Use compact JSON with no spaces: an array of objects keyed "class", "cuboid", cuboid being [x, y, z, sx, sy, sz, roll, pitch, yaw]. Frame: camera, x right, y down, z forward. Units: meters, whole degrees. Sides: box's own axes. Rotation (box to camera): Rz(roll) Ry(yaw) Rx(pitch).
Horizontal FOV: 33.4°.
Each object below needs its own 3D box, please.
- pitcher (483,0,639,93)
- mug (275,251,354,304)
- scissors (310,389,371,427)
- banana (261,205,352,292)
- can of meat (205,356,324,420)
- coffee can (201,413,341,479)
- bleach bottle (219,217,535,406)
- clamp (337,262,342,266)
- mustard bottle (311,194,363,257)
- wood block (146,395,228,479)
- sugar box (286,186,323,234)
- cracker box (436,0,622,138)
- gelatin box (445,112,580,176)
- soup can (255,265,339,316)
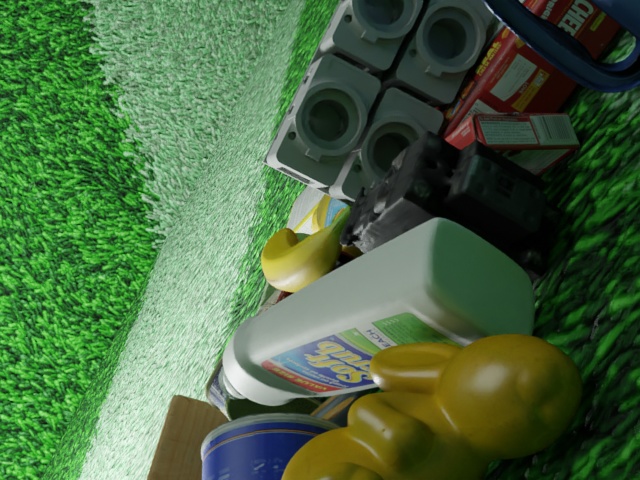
[{"class":"pitcher","cuboid":[0.153,-0.210,0.625,0.149,0.242,0.145,-60,8,-22]},{"class":"mug","cuboid":[0.012,0.061,0.940,0.093,0.081,0.117,-46,20,48]},{"class":"scissors","cuboid":[-0.034,0.179,0.850,0.201,0.016,0.096,-41,3,-10]},{"class":"banana","cuboid":[-0.017,0.014,0.894,0.069,0.037,0.198,-46,11,-16]},{"class":"can of meat","cuboid":[-0.043,0.144,0.934,0.057,0.102,0.084,-61,15,-5]},{"class":"coffee can","cuboid":[-0.026,0.196,0.678,0.103,0.102,0.140,-48,34,43]},{"class":"bleach bottle","cuboid":[0.020,0.069,0.736,0.251,0.102,0.068,-29,38,43]},{"class":"clamp","cuboid":[0.050,-0.054,1.094,0.210,0.036,0.165,-63,29,4]},{"class":"mustard bottle","cuboid":[0.047,-0.029,0.987,0.192,0.058,0.096,-19,48,56]},{"class":"wood block","cuboid":[-0.123,0.253,0.985,0.206,0.091,0.090,-79,6,-54]},{"class":"sugar box","cuboid":[0.023,-0.059,1.240,0.177,0.048,0.093,-43,22,43]},{"class":"cracker box","cuboid":[0.155,-0.156,0.887,0.164,0.072,0.213,-56,13,19]},{"class":"gelatin box","cuboid":[0.126,-0.062,0.759,0.073,0.089,0.030,-43,56,55]},{"class":"soup can","cuboid":[-0.019,0.073,1.010,0.102,0.068,0.069,-51,7,-28]}]
